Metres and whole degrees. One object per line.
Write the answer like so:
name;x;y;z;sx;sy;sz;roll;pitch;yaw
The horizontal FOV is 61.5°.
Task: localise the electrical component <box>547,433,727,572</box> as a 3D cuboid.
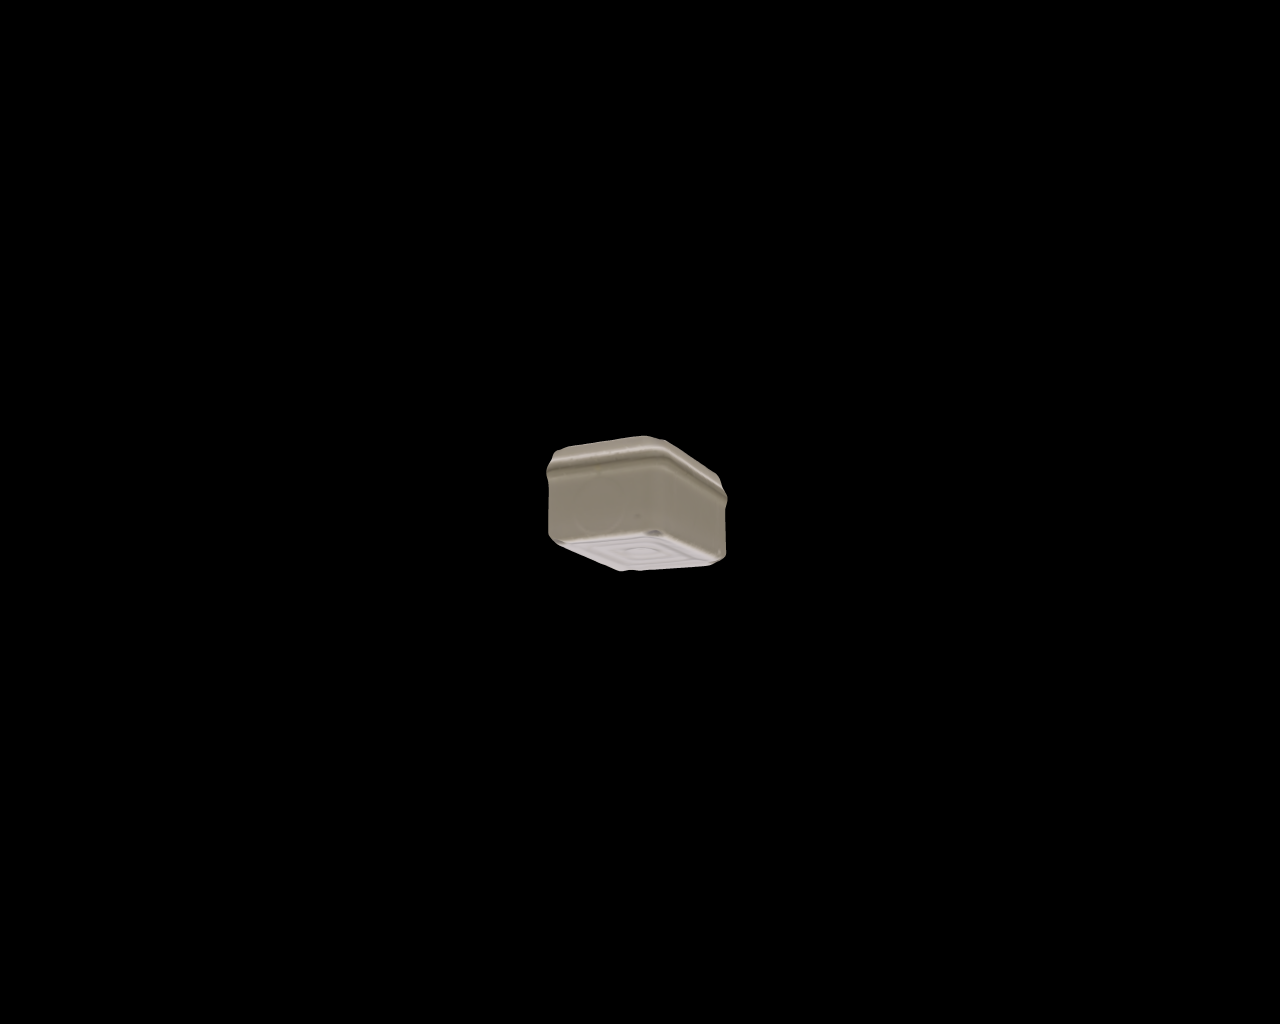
electrical component;0.001;-0.003;0.650;0.078;0.057;0.113;-6;-15;23
